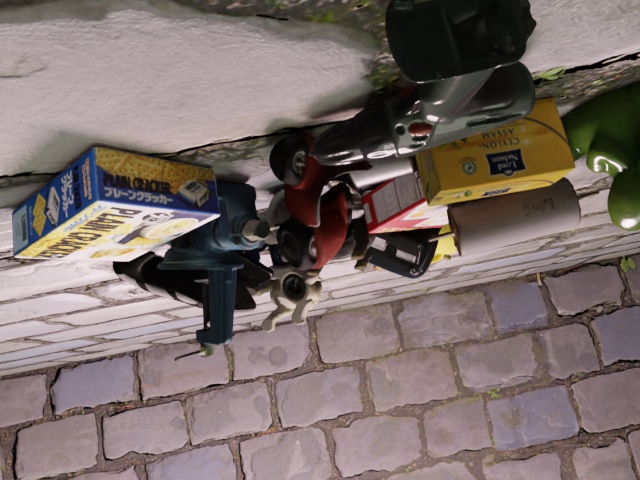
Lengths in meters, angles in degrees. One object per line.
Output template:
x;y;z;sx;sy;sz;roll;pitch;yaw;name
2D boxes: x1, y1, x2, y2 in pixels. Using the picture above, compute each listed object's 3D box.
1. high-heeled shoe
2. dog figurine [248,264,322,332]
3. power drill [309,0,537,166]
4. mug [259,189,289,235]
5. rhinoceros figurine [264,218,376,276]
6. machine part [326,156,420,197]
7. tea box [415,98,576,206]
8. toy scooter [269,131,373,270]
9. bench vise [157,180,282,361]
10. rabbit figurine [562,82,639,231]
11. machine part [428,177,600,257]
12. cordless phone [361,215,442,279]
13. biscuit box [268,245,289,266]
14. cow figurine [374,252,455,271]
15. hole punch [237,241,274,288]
-0.246;0.085;0.962;0.248;0.086;0.145;34;144;-25;high-heeled shoe
-0.032;0.092;1.082;0.172;0.121;0.190;-18;180;30;dog figurine
0.095;-0.133;0.496;0.232;0.086;0.207;-13;163;2;power drill
-0.039;-0.032;0.818;0.110;0.080;0.107;-16;176;9;mug
-0.002;-0.003;0.895;0.190;0.112;0.073;-1;161;10;rhinoceros figurine
0.072;-0.091;0.752;0.139;0.039;0.084;-14;159;23;machine part
0.209;-0.107;0.662;0.170;0.098;0.068;-11;167;-7;tea box
0.009;-0.055;0.664;0.135;0.183;0.075;-27;-141;-30;toy scooter
-0.141;0.043;0.742;0.224;0.240;0.129;-1;179;35;bench vise
0.404;-0.101;0.684;0.121;0.170;0.159;-6;167;-24;rabbit figurine
0.275;-0.032;0.771;0.243;0.079;0.079;-15;167;8;machine part
0.154;-0.025;0.991;0.147;0.184;0.088;22;132;15;cordless phone
-0.057;0.044;1.160;0.059;0.063;0.202;-15;167;6;biscuit box
0.227;0.018;1.253;0.195;0.085;0.127;-6;172;-17;cow figurine
-0.138;0.017;0.968;0.115;0.092;0.142;28;153;-20;hole punch
